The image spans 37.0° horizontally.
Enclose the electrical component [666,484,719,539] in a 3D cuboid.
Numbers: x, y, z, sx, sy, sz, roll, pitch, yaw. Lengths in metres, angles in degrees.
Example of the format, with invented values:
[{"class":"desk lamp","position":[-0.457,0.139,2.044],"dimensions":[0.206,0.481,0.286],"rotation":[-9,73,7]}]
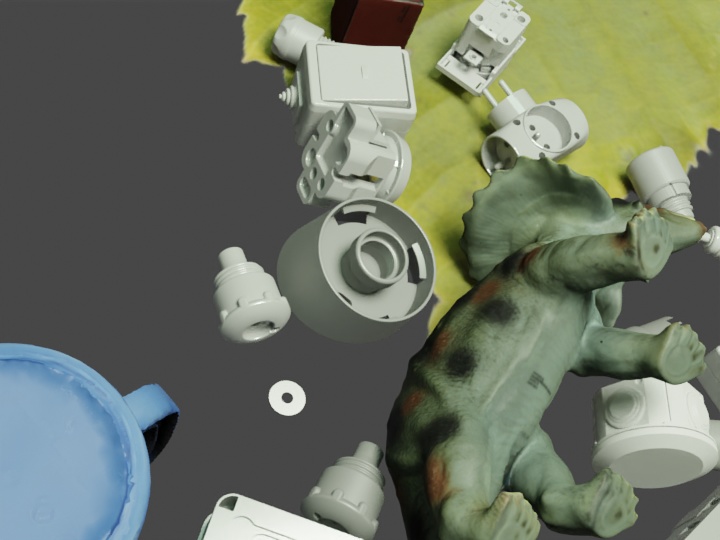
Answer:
[{"class":"electrical component","position":[0.225,0.218,0.671],"dimensions":[0.186,0.060,0.105],"rotation":[-33,75,-30]}]

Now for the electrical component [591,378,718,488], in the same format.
[{"class":"electrical component","position":[0.193,0.109,0.713],"dimensions":[0.080,0.080,0.051],"rotation":[11,54,-11]}]

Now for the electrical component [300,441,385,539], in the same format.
[{"class":"electrical component","position":[-0.005,0.134,0.659],"dimensions":[0.048,0.048,0.062],"rotation":[29,50,1]}]

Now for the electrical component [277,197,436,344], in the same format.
[{"class":"electrical component","position":[0.000,0.000,0.739],"dimensions":[0.099,0.064,0.099],"rotation":[11,65,-25]}]

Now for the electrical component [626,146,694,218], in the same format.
[{"class":"electrical component","position":[0.241,-0.061,0.847],"dimensions":[0.040,0.040,0.078],"rotation":[-10,65,-22]}]

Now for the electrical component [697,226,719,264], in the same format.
[{"class":"electrical component","position":[0.298,-0.015,0.838],"dimensions":[0.078,0.040,0.040],"rotation":[19,58,-6]}]

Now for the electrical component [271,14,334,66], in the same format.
[{"class":"electrical component","position":[-0.036,-0.169,0.827],"dimensions":[0.061,0.035,0.035],"rotation":[27,57,-3]}]

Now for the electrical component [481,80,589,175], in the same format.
[{"class":"electrical component","position":[0.126,-0.114,0.837],"dimensions":[0.077,0.044,0.079],"rotation":[-30,80,-29]}]

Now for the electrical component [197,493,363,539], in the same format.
[{"class":"electrical component","position":[-0.043,0.185,0.610],"dimensions":[0.113,0.057,0.078],"rotation":[21,57,-4]}]

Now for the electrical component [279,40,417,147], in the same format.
[{"class":"electrical component","position":[-0.011,-0.130,0.796],"dimensions":[0.096,0.061,0.061],"rotation":[3,61,-16]}]

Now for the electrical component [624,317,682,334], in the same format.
[{"class":"electrical component","position":[0.210,0.056,0.772],"dimensions":[0.046,0.040,0.040],"rotation":[-18,68,-32]}]

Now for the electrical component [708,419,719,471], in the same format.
[{"class":"electrical component","position":[0.257,0.122,0.748],"dimensions":[0.065,0.044,0.044],"rotation":[6,60,-9]}]

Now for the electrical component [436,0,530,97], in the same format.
[{"class":"electrical component","position":[0.102,-0.182,0.860],"dimensions":[0.042,0.063,0.081],"rotation":[35,58,6]}]

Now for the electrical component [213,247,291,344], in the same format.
[{"class":"electrical component","position":[-0.076,0.014,0.705],"dimensions":[0.048,0.048,0.062],"rotation":[-11,59,-22]}]

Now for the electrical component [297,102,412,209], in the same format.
[{"class":"electrical component","position":[-0.001,-0.076,0.765],"dimensions":[0.057,0.078,0.058],"rotation":[12,36,-34]}]

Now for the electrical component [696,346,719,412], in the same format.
[{"class":"electrical component","position":[0.291,0.064,0.770],"dimensions":[0.066,0.076,0.047],"rotation":[-20,69,-26]}]
